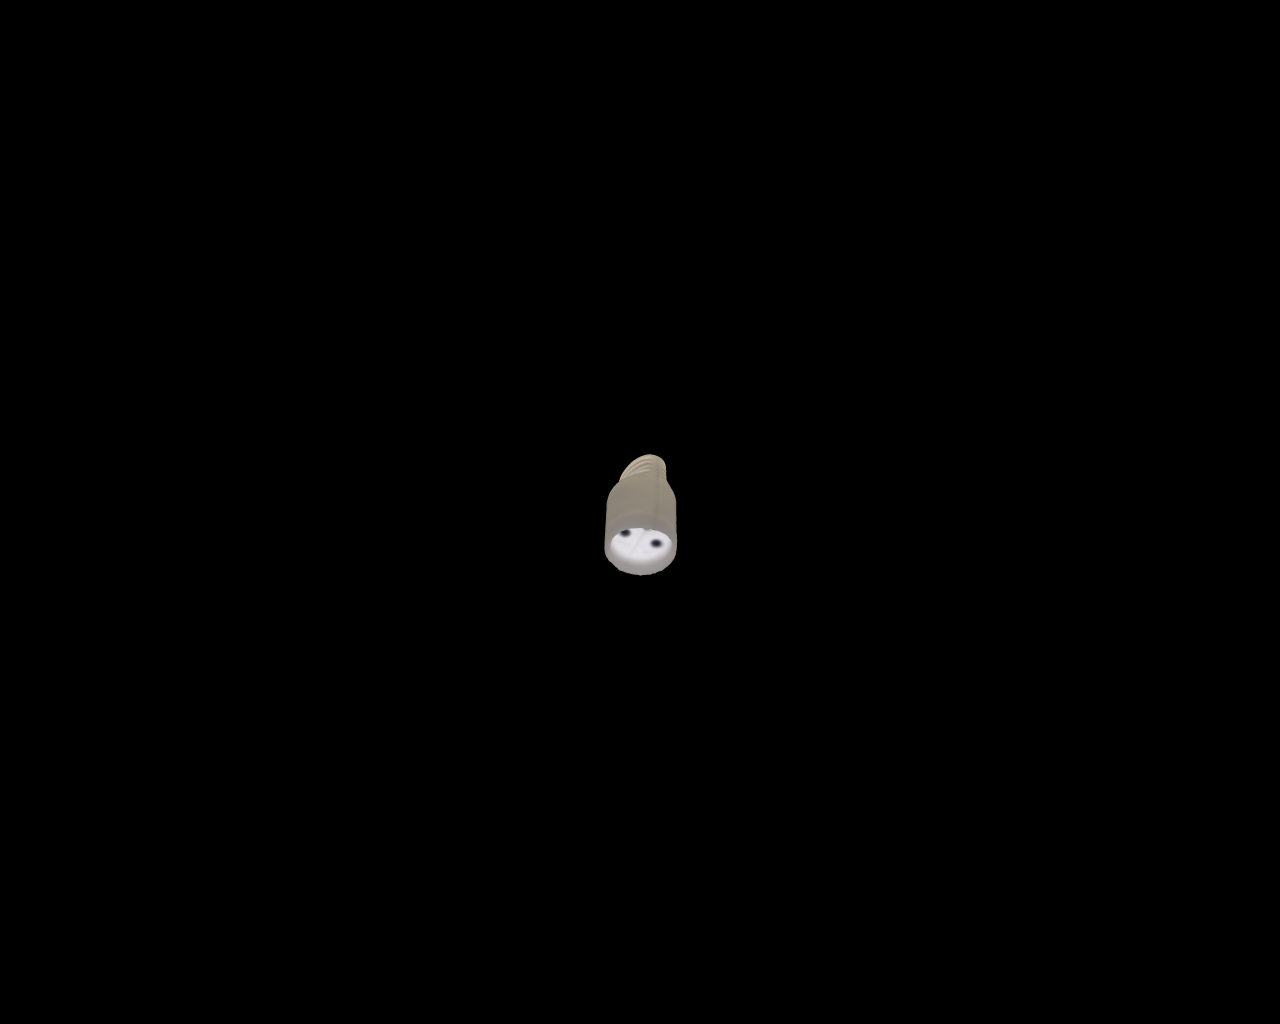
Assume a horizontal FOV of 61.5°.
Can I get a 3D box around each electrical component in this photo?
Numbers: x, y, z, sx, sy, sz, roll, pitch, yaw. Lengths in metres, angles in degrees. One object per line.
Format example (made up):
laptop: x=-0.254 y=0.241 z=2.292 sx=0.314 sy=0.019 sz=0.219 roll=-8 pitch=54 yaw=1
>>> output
electrical component: x=0.001 y=-0.003 z=0.650 sx=0.043 sy=0.043 sz=0.081 roll=0 pitch=41 yaw=0
